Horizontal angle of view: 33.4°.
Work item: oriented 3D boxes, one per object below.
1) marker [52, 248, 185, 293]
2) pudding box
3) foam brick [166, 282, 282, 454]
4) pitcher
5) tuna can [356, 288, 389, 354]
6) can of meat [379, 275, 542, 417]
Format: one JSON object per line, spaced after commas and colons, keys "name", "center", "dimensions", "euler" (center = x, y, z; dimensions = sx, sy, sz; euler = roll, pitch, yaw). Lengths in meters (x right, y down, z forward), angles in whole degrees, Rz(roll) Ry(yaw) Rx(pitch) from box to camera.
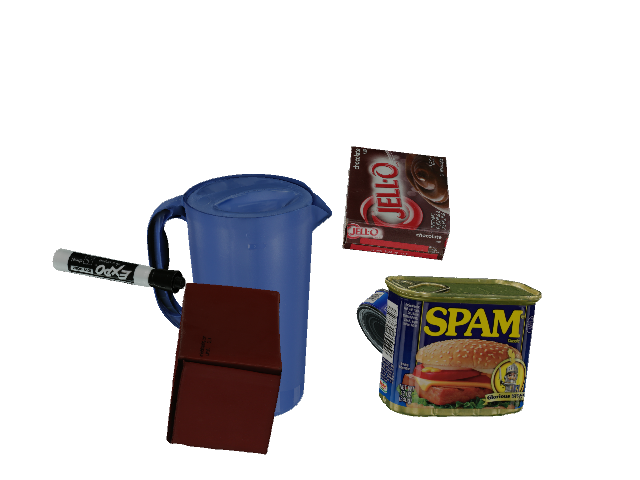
{"name": "marker", "center": [-0.167, 0.025, 0.885], "dimensions": [0.121, 0.020, 0.020], "euler": [10, 3, 21]}
{"name": "pudding box", "center": [0.067, -0.035, 0.955], "dimensions": [0.090, 0.039, 0.113], "euler": [7, 38, -2]}
{"name": "foam brick", "center": [-0.049, 0.064, 0.551], "dimensions": [0.053, 0.051, 0.078], "euler": [7, 26, -6]}
{"name": "pitcher", "center": [-0.083, 0.059, 1.116], "dimensions": [0.149, 0.243, 0.144], "euler": [20, 29, 41]}
{"name": "tuna can", "center": [0.083, 0.102, 1.278], "dimensions": [0.033, 0.086, 0.086], "euler": [-37, 17, -24]}
{"name": "can of meat", "center": [0.091, 0.071, 0.716], "dimensions": [0.102, 0.084, 0.057], "euler": [3, 9, -16]}
